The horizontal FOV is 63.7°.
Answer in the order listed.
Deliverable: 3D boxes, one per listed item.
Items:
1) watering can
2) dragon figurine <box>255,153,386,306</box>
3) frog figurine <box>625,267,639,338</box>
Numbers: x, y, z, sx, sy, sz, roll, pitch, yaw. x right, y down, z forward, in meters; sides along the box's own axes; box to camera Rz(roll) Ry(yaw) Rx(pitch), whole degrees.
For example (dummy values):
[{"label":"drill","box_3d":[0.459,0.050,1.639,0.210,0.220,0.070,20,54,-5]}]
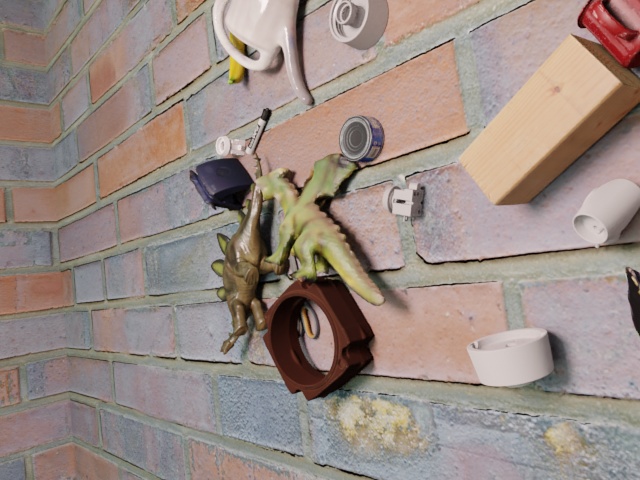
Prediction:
[{"label":"watering can","box_3d":[-0.099,-0.453,1.087,0.351,0.105,0.220,42,121,22]},{"label":"dragon figurine","box_3d":[0.003,-0.050,0.985,0.413,0.122,0.242,20,98,44]},{"label":"frog figurine","box_3d":[0.422,0.071,0.539,0.159,0.120,0.141,-16,48,12]}]
